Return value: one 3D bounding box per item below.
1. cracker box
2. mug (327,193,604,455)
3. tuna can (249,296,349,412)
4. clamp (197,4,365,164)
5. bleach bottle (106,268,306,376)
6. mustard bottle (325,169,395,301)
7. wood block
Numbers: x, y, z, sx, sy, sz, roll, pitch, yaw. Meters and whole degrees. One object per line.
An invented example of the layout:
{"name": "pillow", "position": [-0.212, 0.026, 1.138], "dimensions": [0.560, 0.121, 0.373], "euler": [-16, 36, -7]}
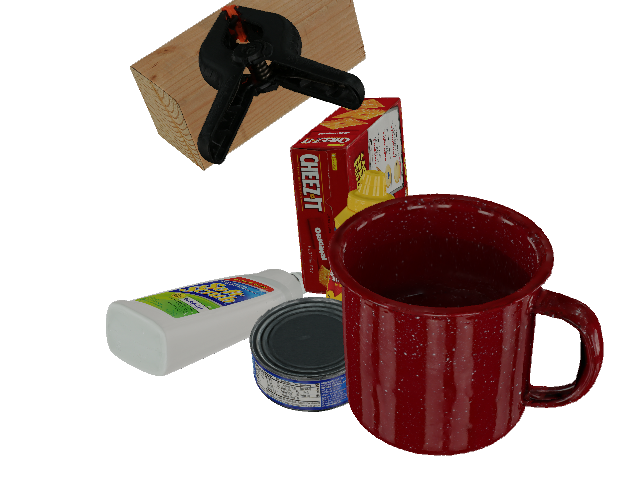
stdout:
{"name": "cracker box", "position": [0.037, -0.055, 1.180], "dimensions": [0.072, 0.164, 0.213], "euler": [1, 21, 20]}
{"name": "mug", "position": [0.062, 0.039, 0.457], "dimensions": [0.117, 0.081, 0.093], "euler": [10, 34, 20]}
{"name": "tuna can", "position": [-0.005, 0.079, 0.741], "dimensions": [0.086, 0.034, 0.086], "euler": [-2, 35, 1]}
{"name": "clamp", "position": [-0.036, -0.126, 0.779], "dimensions": [0.120, 0.039, 0.171], "euler": [-12, 44, 0]}
{"name": "bleach bottle", "position": [-0.112, 0.077, 1.204], "dimensions": [0.103, 0.068, 0.250], "euler": [20, 26, 36]}
{"name": "mustard bottle", "position": [0.036, 0.032, 0.937], "dimensions": [0.058, 0.192, 0.096], "euler": [3, 18, -13]}
{"name": "wood block", "position": [-0.067, -0.174, 1.043], "dimensions": [0.206, 0.091, 0.090], "euler": [-37, 48, -18]}
